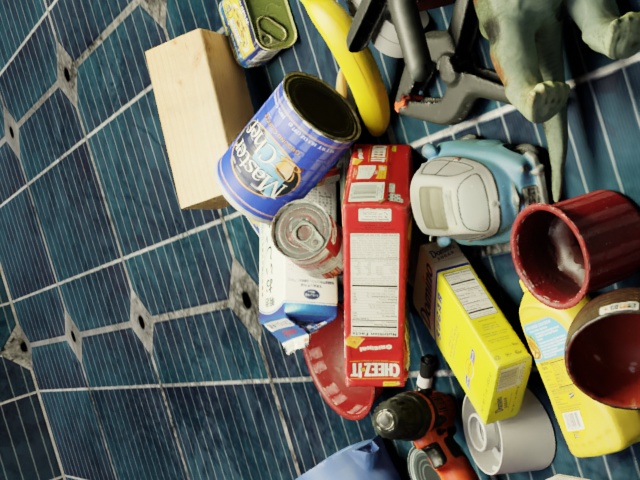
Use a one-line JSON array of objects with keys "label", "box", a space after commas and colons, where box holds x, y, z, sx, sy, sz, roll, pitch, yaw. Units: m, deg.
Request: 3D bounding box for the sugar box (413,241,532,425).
[{"label": "sugar box", "box": [0.150, 0.090, 1.087, 0.093, 0.048, 0.176, 93, 155, -43]}]

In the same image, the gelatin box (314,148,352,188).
[{"label": "gelatin box", "box": [-0.005, -0.108, 1.261, 0.089, 0.073, 0.030, 61, 151, 20]}]

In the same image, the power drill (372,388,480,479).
[{"label": "power drill", "box": [0.132, 0.245, 1.127, 0.057, 0.184, 0.188, -32, 73, 20]}]

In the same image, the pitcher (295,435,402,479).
[{"label": "pitcher", "box": [0.069, 0.381, 1.339, 0.243, 0.145, 0.149, 61, -176, 15]}]

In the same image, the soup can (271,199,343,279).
[{"label": "soup can", "box": [-0.008, 0.001, 1.188, 0.068, 0.068, 0.102, 61, -174, 20]}]

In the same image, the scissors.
[{"label": "scissors", "box": [0.020, -0.097, 1.216, 0.096, 0.016, 0.202, 167, 108, -73]}]

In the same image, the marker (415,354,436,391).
[{"label": "marker", "box": [0.120, 0.183, 1.253, 0.020, 0.020, 0.121, 43, 139, 42]}]

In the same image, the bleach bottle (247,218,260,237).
[{"label": "bleach bottle", "box": [-0.053, -0.036, 1.396, 0.251, 0.068, 0.103, 59, 148, 20]}]

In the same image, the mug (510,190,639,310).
[{"label": "mug", "box": [0.219, 0.006, 0.925, 0.117, 0.081, 0.093, -17, 90, 61]}]

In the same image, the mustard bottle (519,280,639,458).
[{"label": "mustard bottle", "box": [0.230, 0.100, 0.978, 0.096, 0.058, 0.191, 135, 115, -71]}]

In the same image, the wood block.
[{"label": "wood block", "box": [-0.140, -0.149, 1.345, 0.090, 0.090, 0.206, -17, 84, 27]}]

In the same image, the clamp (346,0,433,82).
[{"label": "clamp", "box": [0.060, -0.240, 1.007, 0.120, 0.039, 0.171, 19, 118, 48]}]

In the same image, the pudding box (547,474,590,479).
[{"label": "pudding box", "box": [0.264, 0.280, 1.034, 0.114, 0.039, 0.090, -10, 96, 61]}]

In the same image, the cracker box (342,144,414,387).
[{"label": "cracker box", "box": [0.064, 0.025, 1.139, 0.164, 0.072, 0.214, -79, -12, -63]}]

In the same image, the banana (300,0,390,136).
[{"label": "banana", "box": [0.036, -0.184, 1.124, 0.197, 0.037, 0.070, 60, 175, -30]}]

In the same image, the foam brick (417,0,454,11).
[{"label": "foam brick", "box": [0.107, -0.263, 1.009, 0.053, 0.051, 0.078, 58, 148, 24]}]

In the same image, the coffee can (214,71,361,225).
[{"label": "coffee can", "box": [-0.037, -0.099, 1.169, 0.140, 0.102, 0.103, -47, 62, 32]}]

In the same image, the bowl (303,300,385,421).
[{"label": "bowl", "box": [0.041, 0.140, 1.329, 0.162, 0.055, 0.162, 36, 134, 48]}]

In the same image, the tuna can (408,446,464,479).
[{"label": "tuna can", "box": [0.141, 0.273, 1.249, 0.086, 0.033, 0.086, 36, 134, 48]}]

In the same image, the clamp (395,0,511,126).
[{"label": "clamp", "box": [0.133, -0.178, 1.022, 0.210, 0.036, 0.164, -17, 90, 59]}]

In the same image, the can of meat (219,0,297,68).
[{"label": "can of meat", "box": [-0.079, -0.272, 1.320, 0.084, 0.057, 0.102, -22, 85, 63]}]
